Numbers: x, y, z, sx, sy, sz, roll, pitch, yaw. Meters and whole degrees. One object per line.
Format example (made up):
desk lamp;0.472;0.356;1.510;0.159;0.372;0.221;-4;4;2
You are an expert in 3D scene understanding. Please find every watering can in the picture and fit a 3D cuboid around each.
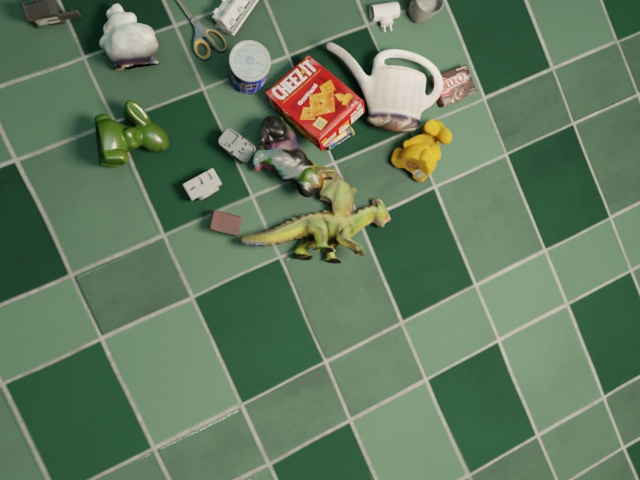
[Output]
watering can;0.172;-0.419;1.420;0.347;0.104;0.224;7;90;-11

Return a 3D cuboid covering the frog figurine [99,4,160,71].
frog figurine;-0.483;-0.514;1.290;0.137;0.124;0.158;-10;105;8

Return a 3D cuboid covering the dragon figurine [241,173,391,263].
dragon figurine;0.004;-0.071;1.406;0.410;0.120;0.246;10;71;-13
